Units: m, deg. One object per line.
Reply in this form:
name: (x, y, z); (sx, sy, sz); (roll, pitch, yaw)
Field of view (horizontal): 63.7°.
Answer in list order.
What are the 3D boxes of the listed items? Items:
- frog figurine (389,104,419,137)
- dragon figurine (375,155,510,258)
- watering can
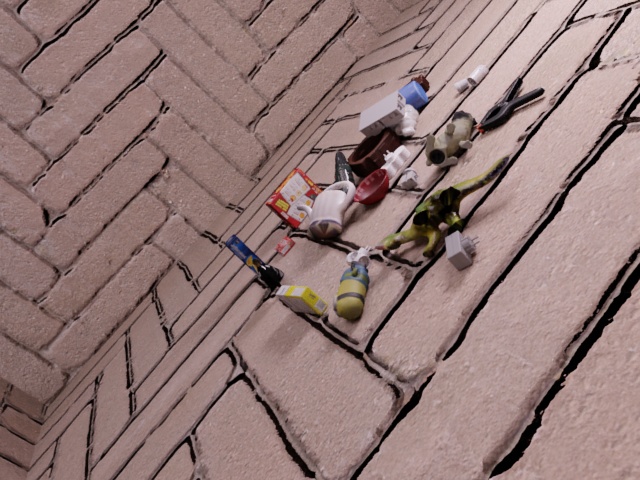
frog figurine: (0.339, -0.467, 2.055); (0.137, 0.120, 0.162); (-38, 56, 0)
dragon figurine: (0.317, -0.094, 1.386); (0.408, 0.121, 0.246); (-41, 13, 8)
watering can: (0.006, -0.096, 1.914); (0.343, 0.103, 0.229); (-23, 43, 47)
